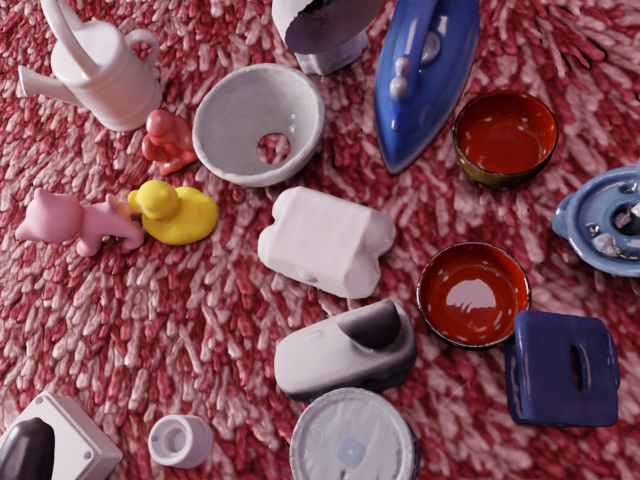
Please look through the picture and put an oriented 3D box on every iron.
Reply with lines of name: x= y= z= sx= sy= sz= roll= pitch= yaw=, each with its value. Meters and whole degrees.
iron: x=0.115 y=-0.220 z=0.674 sx=0.118 sy=0.142 sz=0.258 roll=12 pitch=72 yaw=17

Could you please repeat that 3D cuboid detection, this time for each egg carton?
egg carton: x=0.006 y=0.002 z=0.650 sx=0.150 sy=0.069 sz=0.107 roll=18 pitch=74 yaw=18

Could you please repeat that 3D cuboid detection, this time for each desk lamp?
desk lamp: x=-0.008 y=-0.295 z=0.691 sx=0.118 sy=0.214 sz=0.203 roll=-25 pitch=66 yaw=2

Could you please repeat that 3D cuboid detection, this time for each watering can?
watering can: x=-0.298 y=-0.227 z=0.737 sx=0.173 sy=0.194 sz=0.100 roll=-44 pitch=67 yaw=-7

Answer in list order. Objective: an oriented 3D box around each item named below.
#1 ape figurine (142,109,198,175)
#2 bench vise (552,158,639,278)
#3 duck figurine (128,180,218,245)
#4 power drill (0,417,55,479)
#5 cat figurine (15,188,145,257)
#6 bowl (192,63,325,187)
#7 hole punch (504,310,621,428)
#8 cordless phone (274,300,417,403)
ape figurine: x=-0.193 y=-0.133 z=0.733 sx=0.077 sy=0.092 sz=0.076 roll=16 pitch=73 yaw=18
bench vise: x=0.322 y=-0.013 z=0.506 sx=0.207 sy=0.220 sz=0.121 roll=21 pitch=75 yaw=19
duck figurine: x=-0.182 y=-0.041 z=0.698 sx=0.104 sy=0.086 sz=0.077 roll=4 pitch=70 yaw=14
power drill: x=-0.248 y=0.282 z=0.518 sx=0.075 sy=0.209 sz=0.230 roll=11 pitch=72 yaw=16
cat figurine: x=-0.295 y=-0.029 z=0.700 sx=0.127 sy=0.118 sz=0.067 roll=-13 pitch=67 yaw=7
bowl: x=-0.068 y=-0.131 z=0.715 sx=0.167 sy=0.075 sz=0.167 roll=-4 pitch=68 yaw=11
hole punch: x=0.231 y=0.121 z=0.543 sx=0.101 sy=0.091 sz=0.108 roll=-3 pitch=68 yaw=11
cordless phone: x=0.017 y=0.097 z=0.547 sx=0.147 sy=0.185 sz=0.094 roll=-22 pitch=66 yaw=3
